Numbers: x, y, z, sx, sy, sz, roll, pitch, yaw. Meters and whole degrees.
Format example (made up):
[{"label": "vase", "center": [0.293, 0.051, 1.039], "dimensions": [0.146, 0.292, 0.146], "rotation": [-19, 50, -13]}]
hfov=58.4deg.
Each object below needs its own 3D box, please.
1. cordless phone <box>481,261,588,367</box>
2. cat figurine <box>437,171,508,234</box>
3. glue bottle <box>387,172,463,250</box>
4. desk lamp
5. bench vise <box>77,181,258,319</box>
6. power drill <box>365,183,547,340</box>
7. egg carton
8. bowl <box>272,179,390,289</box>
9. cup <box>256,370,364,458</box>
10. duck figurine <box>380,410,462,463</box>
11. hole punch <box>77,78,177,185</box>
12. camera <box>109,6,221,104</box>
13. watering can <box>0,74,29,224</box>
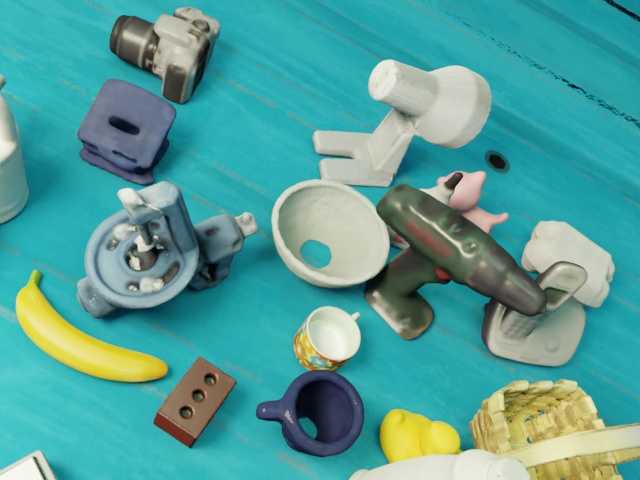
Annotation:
[{"label": "cordless phone", "center": [0.323, 0.098, 0.789], "dimensions": [0.148, 0.185, 0.094], "rotation": [11, 55, -15]}, {"label": "cat figurine", "center": [0.231, -0.056, 0.893], "dimensions": [0.128, 0.117, 0.067], "rotation": [34, 52, 1]}, {"label": "glue bottle", "center": [0.154, -0.043, 0.818], "dimensions": [0.078, 0.173, 0.037], "rotation": [13, 55, -14]}, {"label": "desk lamp", "center": [0.121, -0.177, 0.865], "dimensions": [0.204, 0.213, 0.118], "rotation": [-1, 59, -23]}, {"label": "bench vise", "center": [-0.166, -0.012, 0.634], "dimensions": [0.121, 0.219, 0.208], "rotation": [43, 53, 8]}, {"label": "power drill", "center": [0.149, 0.044, 0.737], "dimensions": [0.229, 0.208, 0.076], "rotation": [46, 54, 10]}, {"label": "egg carton", "center": [0.405, 0.039, 0.935], "dimensions": [0.150, 0.069, 0.107], "rotation": [36, 52, 2]}, {"label": "bowl", "center": [0.007, 0.003, 0.789], "dimensions": [0.168, 0.074, 0.167], "rotation": [11, 55, -16]}, {"label": "cup", "center": [-0.021, 0.201, 0.636], "dimensions": [0.118, 0.095, 0.091], "rotation": [6, 57, -19]}, {"label": "duck figurine", "center": [0.127, 0.239, 0.679], "dimensions": [0.104, 0.086, 0.078], "rotation": [41, 53, 7]}, {"label": "hole punch", "center": [-0.255, -0.144, 0.764], "dimensions": [0.109, 0.091, 0.101], "rotation": [23, 53, -7]}, {"label": "camera", "center": [-0.235, -0.304, 0.870], "dimensions": [0.137, 0.100, 0.143], "rotation": [21, 53, -9]}, {"label": "watering can", "center": [-0.383, -0.112, 0.624], "dimensions": [0.101, 0.194, 0.172], "rotation": [-13, 65, -29]}]
